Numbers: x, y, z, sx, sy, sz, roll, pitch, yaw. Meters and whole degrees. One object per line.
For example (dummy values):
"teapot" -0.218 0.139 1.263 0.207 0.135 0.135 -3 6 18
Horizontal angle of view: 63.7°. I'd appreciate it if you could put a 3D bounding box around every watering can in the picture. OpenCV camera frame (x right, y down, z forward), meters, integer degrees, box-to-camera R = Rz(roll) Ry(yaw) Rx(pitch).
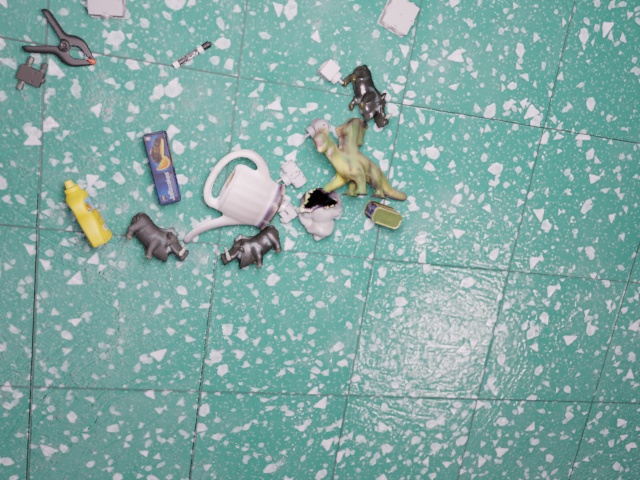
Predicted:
"watering can" -0.242 -0.098 1.505 0.223 0.106 0.343 26 111 -17

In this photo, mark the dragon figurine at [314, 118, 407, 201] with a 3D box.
"dragon figurine" 0.124 -0.242 1.520 0.410 0.122 0.243 1 88 -45

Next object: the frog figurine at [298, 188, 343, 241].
"frog figurine" 0.005 -0.079 1.571 0.138 0.125 0.156 -25 144 -5
